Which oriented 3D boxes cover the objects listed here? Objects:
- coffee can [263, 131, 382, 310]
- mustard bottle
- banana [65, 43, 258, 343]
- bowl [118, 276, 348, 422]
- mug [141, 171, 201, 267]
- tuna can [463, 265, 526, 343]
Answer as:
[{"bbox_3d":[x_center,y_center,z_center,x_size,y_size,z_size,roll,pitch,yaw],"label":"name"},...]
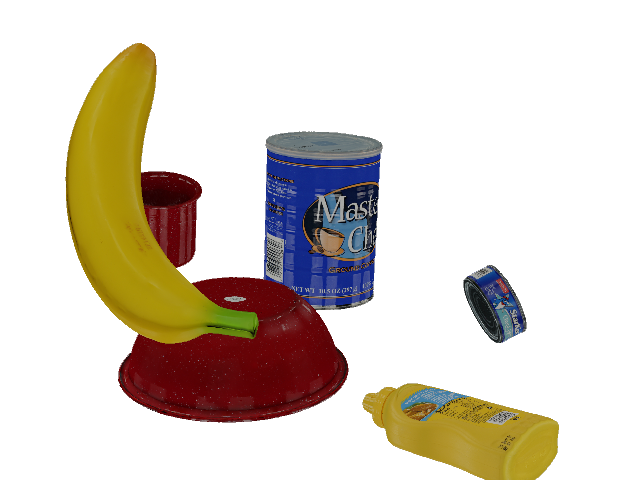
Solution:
[{"bbox_3d":[0.001,-0.020,0.955,0.103,0.140,0.103,2,15,-1],"label":"coffee can"},{"bbox_3d":[0.119,0.175,1.008,0.192,0.058,0.096,12,20,39],"label":"mustard bottle"},{"bbox_3d":[-0.093,-0.020,0.533,0.069,0.198,0.037,-13,-33,-17],"label":"banana"},{"bbox_3d":[-0.060,0.066,0.742,0.162,0.055,0.162,0,17,0],"label":"bowl"},{"bbox_3d":[-0.183,-0.025,1.174,0.093,0.081,0.117,-12,32,-28],"label":"mug"},{"bbox_3d":[0.197,0.073,1.215,0.033,0.086,0.086,-26,4,-8],"label":"tuna can"}]
